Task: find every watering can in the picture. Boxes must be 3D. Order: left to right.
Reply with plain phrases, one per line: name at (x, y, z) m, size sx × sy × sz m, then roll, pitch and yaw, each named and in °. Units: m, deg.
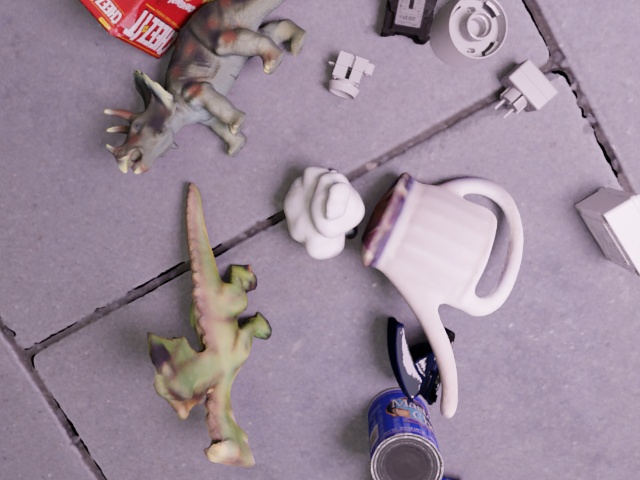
watering can at (0.160, 0.044, 0.730) m, size 0.225 × 0.102 × 0.353 m, roll 24°, pitch 69°, yaw 7°

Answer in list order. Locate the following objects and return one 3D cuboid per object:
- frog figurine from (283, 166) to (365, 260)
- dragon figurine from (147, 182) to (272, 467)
frog figurine at (0.002, -0.037, 0.741) m, size 0.123 × 0.160 × 0.136 m, roll 3°, pitch 99°, yaw 4°
dragon figurine at (-0.168, 0.129, 0.736) m, size 0.122 × 0.245 × 0.408 m, roll -16°, pitch 99°, yaw 11°
